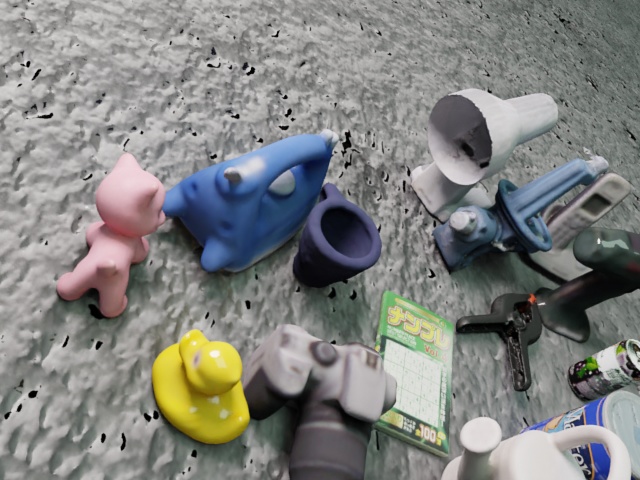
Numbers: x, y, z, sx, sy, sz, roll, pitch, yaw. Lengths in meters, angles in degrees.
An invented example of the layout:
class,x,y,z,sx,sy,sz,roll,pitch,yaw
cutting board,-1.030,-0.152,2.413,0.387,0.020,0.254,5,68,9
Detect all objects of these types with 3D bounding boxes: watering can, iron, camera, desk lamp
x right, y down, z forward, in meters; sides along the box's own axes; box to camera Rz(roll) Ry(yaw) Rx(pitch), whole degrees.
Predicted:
class,x,y,z,sx,sy,sz,roll,pitch,yaw
watering can,0.208,0.238,0.558,0.173,0.193,0.101,18,50,-23
iron,-0.048,-0.072,0.645,0.118,0.141,0.259,49,45,6
camera,0.003,0.165,0.537,0.143,0.100,0.137,26,48,-16
desk lamp,0.223,-0.126,0.818,0.204,0.213,0.118,-14,67,-40

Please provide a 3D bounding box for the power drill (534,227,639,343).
class,x,y,z,sx,sy,sz,roll,pitch,yaw
power drill,0.428,0.067,0.822,0.230,0.208,0.075,22,49,-19

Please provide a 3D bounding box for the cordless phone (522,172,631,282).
class,x,y,z,sx,sy,sz,roll,pitch,yaw
cordless phone,0.425,-0.017,0.897,0.148,0.184,0.094,25,48,-17

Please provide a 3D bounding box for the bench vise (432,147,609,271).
class,x,y,z,sx,sy,sz,roll,pitch,yaw
bench vise,0.278,-0.033,0.784,0.208,0.219,0.121,-27,76,-43

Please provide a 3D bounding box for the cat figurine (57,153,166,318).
class,x,y,z,sx,sy,sz,roll,pitch,yaw
cat figurine,-0.182,-0.011,0.526,0.067,0.117,0.128,23,49,-19

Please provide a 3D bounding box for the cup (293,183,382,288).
class,x,y,z,sx,sy,sz,roll,pitch,yaw
cup,0.006,0.002,0.661,0.092,0.094,0.117,3,57,-33

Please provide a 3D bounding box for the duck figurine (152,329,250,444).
class,x,y,z,sx,sy,sz,roll,pitch,yaw
duck figurine,-0.096,0.126,0.508,0.104,0.086,0.078,50,46,7
